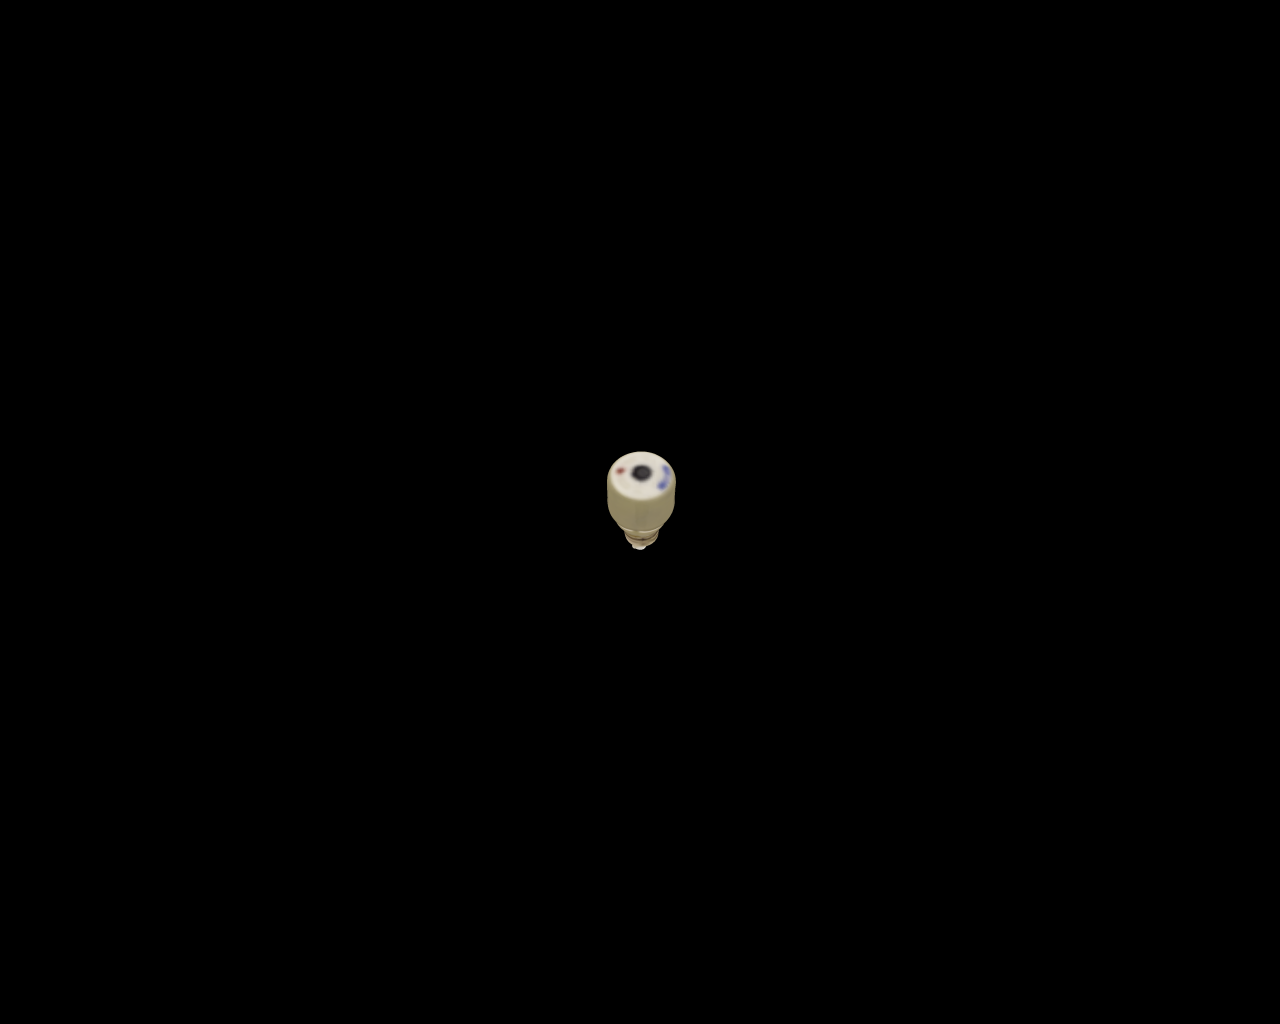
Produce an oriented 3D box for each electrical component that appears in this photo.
[{"bbox_3d":[0.001,-0.003,0.650,0.040,0.040,0.078,0,-37,0],"label":"electrical component"}]
